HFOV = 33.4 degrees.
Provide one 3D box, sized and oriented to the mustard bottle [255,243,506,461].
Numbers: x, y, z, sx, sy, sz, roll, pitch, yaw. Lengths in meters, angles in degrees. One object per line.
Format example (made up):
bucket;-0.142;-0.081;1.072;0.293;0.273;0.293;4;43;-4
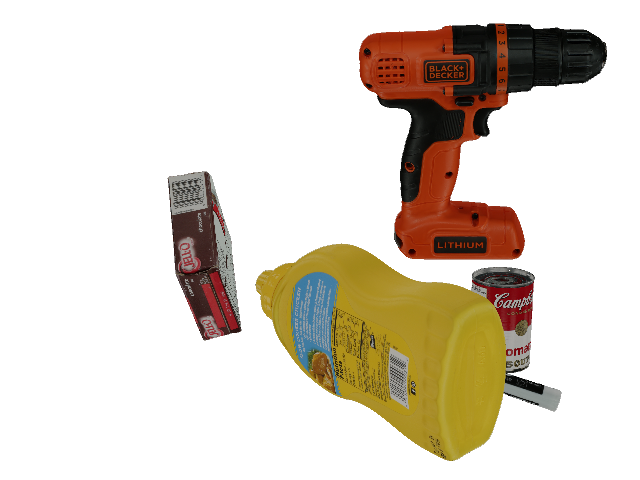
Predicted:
mustard bottle;0.024;0.054;0.655;0.058;0.096;0.192;-21;29;-36

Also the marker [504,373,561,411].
marker;0.146;0.119;0.917;0.121;0.020;0.020;18;2;6

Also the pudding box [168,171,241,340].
pudding box;-0.096;0.012;0.890;0.039;0.113;0.090;-10;-42;2

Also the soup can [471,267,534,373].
soup can;0.199;0.087;1.176;0.068;0.102;0.068;0;15;0

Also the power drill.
power drill;0.125;-0.078;0.836;0.184;0.188;0.057;0;27;8
